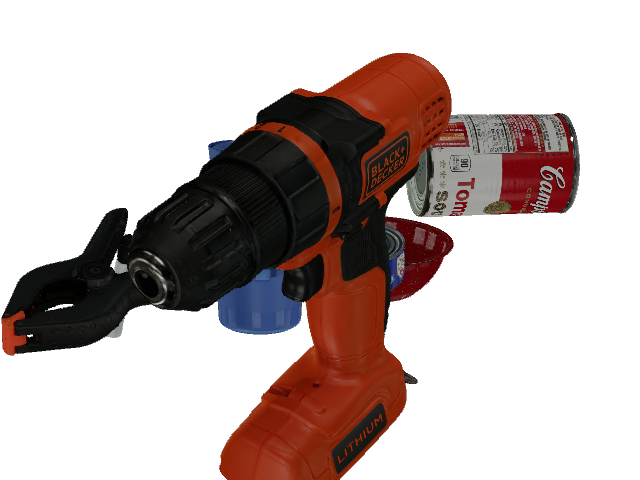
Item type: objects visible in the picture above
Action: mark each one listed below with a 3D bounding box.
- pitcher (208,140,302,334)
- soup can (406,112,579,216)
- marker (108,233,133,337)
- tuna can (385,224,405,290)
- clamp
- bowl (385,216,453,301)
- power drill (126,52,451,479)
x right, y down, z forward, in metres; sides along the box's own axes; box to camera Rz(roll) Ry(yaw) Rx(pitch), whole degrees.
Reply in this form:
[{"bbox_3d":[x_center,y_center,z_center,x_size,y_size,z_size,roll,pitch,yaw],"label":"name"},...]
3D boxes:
[{"bbox_3d":[-0.076,-0.006,1.356,0.145,0.243,0.148,10,15,36],"label":"pitcher"},{"bbox_3d":[0.113,-0.051,0.717,0.102,0.068,0.068,-2,0,-8],"label":"soup can"},{"bbox_3d":[-0.197,0.045,1.052,0.020,0.121,0.020,12,33,-8],"label":"marker"},{"bbox_3d":[0.028,0.016,0.892,0.086,0.034,0.086,-2,25,1],"label":"tuna can"},{"bbox_3d":[-0.167,0.028,0.783,0.171,0.039,0.120,-21,38,-40],"label":"clamp"},{"bbox_3d":[0.054,0.022,1.093,0.162,0.055,0.162,1,18,-1],"label":"bowl"},{"bbox_3d":[-0.008,0.029,0.463,0.057,0.188,0.184,25,41,28],"label":"power drill"}]
